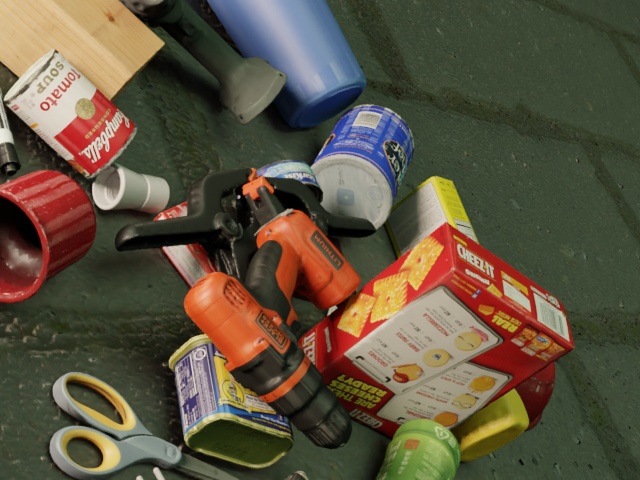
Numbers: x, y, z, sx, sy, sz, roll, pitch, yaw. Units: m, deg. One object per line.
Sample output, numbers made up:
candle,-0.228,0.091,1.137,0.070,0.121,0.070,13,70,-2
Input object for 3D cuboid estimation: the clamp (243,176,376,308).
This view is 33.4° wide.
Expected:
clamp,-0.007,0.001,1.047,0.171,0.039,0.120,29,43,-34

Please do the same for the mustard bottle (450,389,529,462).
mustard bottle,0.149,0.133,1.146,0.058,0.096,0.192,14,47,-42

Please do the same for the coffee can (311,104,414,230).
coffee can,0.046,-0.082,1.231,0.102,0.103,0.140,43,34,-11

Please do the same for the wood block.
wood block,-0.263,-0.215,1.012,0.206,0.090,0.090,42,33,-11

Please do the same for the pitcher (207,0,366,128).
pitcher,-0.041,-0.261,1.291,0.149,0.145,0.243,-27,80,-17

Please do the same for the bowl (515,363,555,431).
bowl,0.229,0.142,1.269,0.162,0.055,0.162,30,39,-28

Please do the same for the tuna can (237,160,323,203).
tuna can,-0.042,-0.046,1.108,0.085,0.086,0.034,6,51,-47

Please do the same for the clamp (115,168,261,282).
clamp,-0.101,-0.008,0.985,0.164,0.036,0.210,40,36,-23

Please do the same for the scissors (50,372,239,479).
scissors,-0.132,0.180,0.841,0.201,0.016,0.096,40,35,-14

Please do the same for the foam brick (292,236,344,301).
foam brick,-0.018,0.025,1.097,0.078,0.051,0.053,17,46,-40

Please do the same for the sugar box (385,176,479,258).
sugar box,0.142,0.022,1.251,0.048,0.093,0.176,10,50,-44

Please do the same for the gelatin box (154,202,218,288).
gelatin box,-0.112,0.005,1.025,0.089,0.030,0.073,53,33,4

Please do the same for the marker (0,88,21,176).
marker,-0.285,-0.108,0.943,0.020,0.020,0.121,8,51,-46

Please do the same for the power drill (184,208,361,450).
power drill,-0.021,0.070,0.932,0.184,0.057,0.187,50,29,-14

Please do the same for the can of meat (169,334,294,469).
can of meat,-0.073,0.138,0.903,0.102,0.058,0.084,26,34,-38

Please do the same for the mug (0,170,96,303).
mug,-0.242,-0.011,0.848,0.117,0.093,0.081,17,23,16

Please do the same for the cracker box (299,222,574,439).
cracker box,0.105,0.098,1.021,0.164,0.214,0.072,31,36,-27

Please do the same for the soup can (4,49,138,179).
soup can,-0.224,-0.113,0.963,0.102,0.069,0.068,45,32,-23
